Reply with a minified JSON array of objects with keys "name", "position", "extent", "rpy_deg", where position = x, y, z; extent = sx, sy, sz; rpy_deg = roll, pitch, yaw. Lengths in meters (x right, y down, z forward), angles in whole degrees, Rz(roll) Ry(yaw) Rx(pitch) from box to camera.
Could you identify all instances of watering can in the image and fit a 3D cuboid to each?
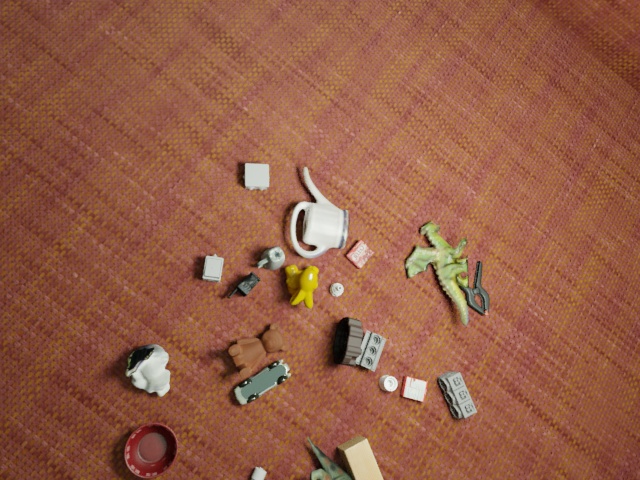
[{"name":"watering can","position":[0.006,-0.097,1.917],"extent":[0.224,0.103,0.352],"rpy_deg":[11,73,-12]}]

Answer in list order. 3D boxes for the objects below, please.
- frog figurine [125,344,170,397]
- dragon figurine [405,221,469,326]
[{"name":"frog figurine","position":[-0.541,0.421,1.665],"extent":[0.140,0.123,0.156],"rpy_deg":[-54,130,-27]},{"name":"dragon figurine","position":[0.451,0.113,1.979],"extent":[0.243,0.120,0.417],"rpy_deg":[1,68,12]}]
